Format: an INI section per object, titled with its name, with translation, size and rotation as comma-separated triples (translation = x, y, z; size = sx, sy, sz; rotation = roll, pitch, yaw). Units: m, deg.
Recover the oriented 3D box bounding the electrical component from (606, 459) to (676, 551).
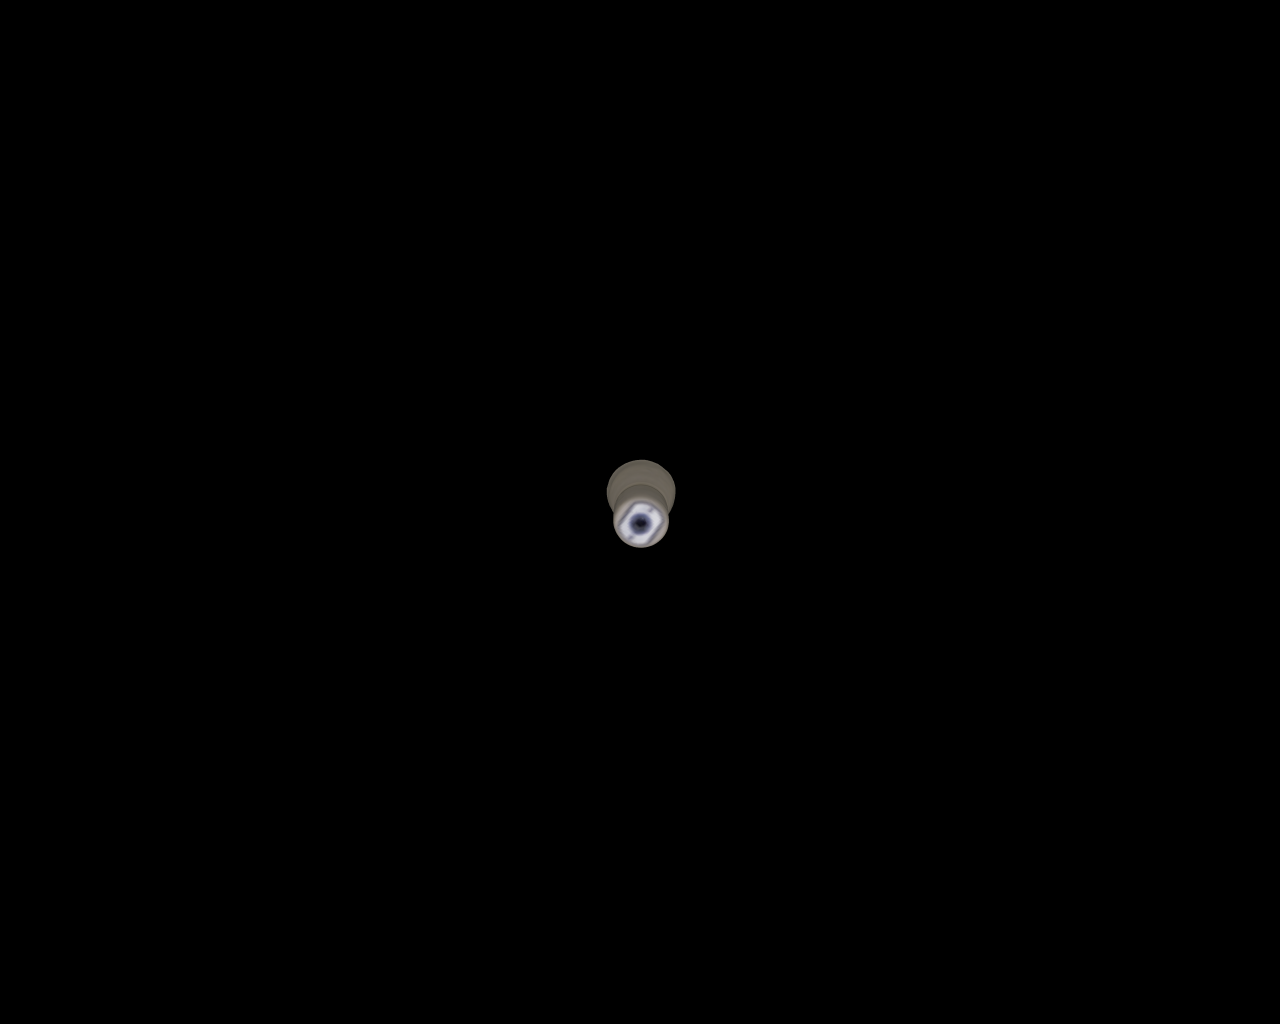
[electrical component]
translation = 0.001, -0.003, 0.650
size = 0.044, 0.044, 0.065
rotation = 0, 18, 0
